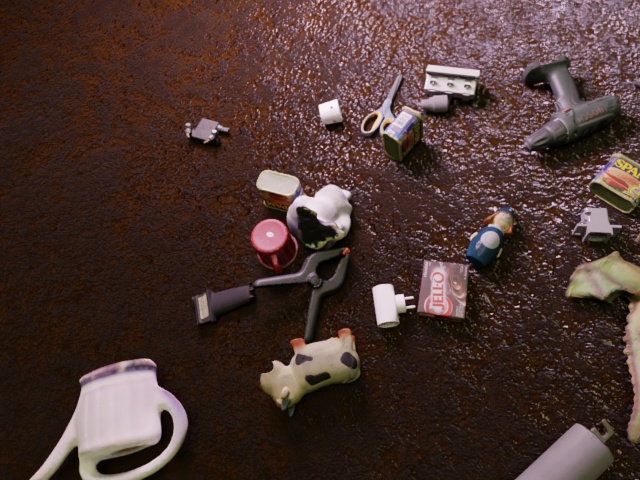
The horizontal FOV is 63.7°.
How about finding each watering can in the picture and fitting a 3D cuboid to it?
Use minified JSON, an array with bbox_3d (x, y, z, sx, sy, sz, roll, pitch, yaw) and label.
[{"bbox_3d":[-0.423,0.355,0.982,0.347,0.102,0.229,-15,62,2],"label":"watering can"}]

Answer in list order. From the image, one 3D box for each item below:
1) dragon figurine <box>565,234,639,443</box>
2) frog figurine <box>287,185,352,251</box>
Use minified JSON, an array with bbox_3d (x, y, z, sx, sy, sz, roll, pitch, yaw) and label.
[{"bbox_3d":[0.575,0.133,0.945,0.414,0.119,0.246,-44,48,-15],"label":"dragon figurine"},{"bbox_3d":[0.003,-0.057,1.131,0.137,0.120,0.163,18,33,3],"label":"frog figurine"}]
